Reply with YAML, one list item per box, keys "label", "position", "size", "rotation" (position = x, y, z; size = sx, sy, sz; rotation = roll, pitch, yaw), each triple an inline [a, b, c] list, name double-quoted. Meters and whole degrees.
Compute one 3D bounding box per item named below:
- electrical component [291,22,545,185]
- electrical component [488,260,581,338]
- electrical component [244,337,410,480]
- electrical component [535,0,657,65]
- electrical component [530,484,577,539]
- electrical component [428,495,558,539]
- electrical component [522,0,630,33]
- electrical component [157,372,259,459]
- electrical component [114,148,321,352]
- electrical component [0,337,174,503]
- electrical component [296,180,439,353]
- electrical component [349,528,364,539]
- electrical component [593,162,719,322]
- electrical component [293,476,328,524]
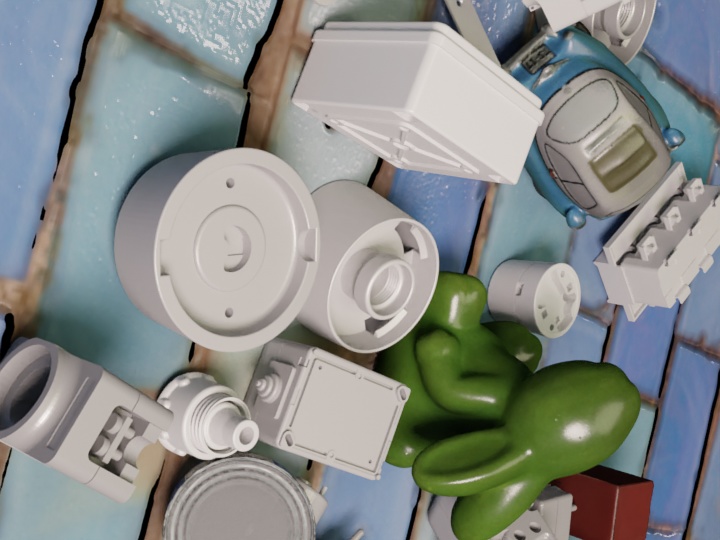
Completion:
- label: "electrical component"
  position: [0.035, -0.100, 0.647]
  size: [0.109, 0.109, 0.056]
  rotation: [26, 82, -43]
- label: "electrical component"
  position: [0.128, 0.019, 0.797]
  size: [0.055, 0.047, 0.055]
  rotation: [-9, 103, -42]
- label: "electrical component"
  position: [-0.030, 0.082, 0.656]
  size: [0.096, 0.061, 0.061]
  rotation: [26, 79, -35]
- label: "electrical component"
  position: [0.178, -0.201, 0.811]
  size: [0.099, 0.064, 0.099]
  rotation: [-27, 128, -39]
- label: "electrical component"
  position: [0.134, 0.184, 0.818]
  size: [0.077, 0.066, 0.047]
  rotation: [-1, 98, -43]
- label: "electrical component"
  position: [0.092, 0.189, 0.755]
  size: [0.054, 0.095, 0.059]
  rotation: [-7, 136, -30]
- label: "electrical component"
  position: [0.100, -0.255, 0.677]
  size: [0.186, 0.060, 0.105]
  rotation: [54, 22, -35]
- label: "electrical component"
  position: [-0.082, 0.085, 0.601]
  size: [0.048, 0.062, 0.048]
  rotation: [-9, 103, -42]
- label: "electrical component"
  position: [-0.082, -0.014, 0.586]
  size: [0.108, 0.060, 0.108]
  rotation: [-9, 103, -42]
- label: "electrical component"
  position: [-0.144, 0.069, 0.521]
  size: [0.056, 0.089, 0.050]
  rotation: [42, 69, -39]
- label: "electrical component"
  position: [0.000, 0.000, 0.679]
  size: [0.099, 0.064, 0.099]
  rotation: [-20, 123, -34]
- label: "electrical component"
  position: [-0.021, 0.201, 0.691]
  size: [0.079, 0.044, 0.077]
  rotation: [-42, 123, -30]
- label: "electrical component"
  position: [0.259, -0.023, 0.902]
  size: [0.121, 0.063, 0.078]
  rotation: [-45, 124, -29]
- label: "electrical component"
  position: [-0.052, 0.159, 0.657]
  size: [0.040, 0.040, 0.078]
  rotation: [47, 66, -37]
